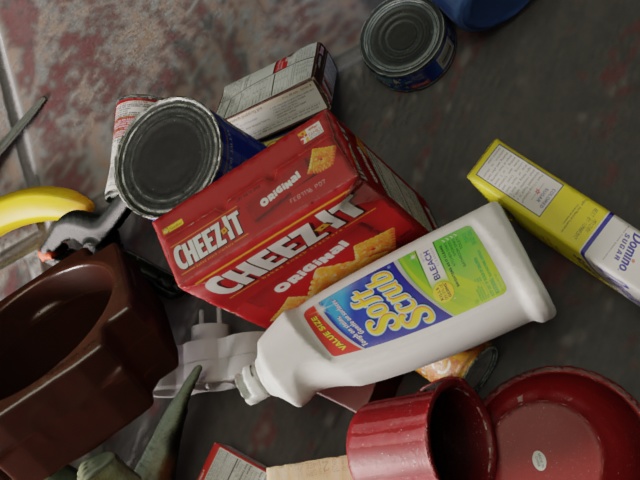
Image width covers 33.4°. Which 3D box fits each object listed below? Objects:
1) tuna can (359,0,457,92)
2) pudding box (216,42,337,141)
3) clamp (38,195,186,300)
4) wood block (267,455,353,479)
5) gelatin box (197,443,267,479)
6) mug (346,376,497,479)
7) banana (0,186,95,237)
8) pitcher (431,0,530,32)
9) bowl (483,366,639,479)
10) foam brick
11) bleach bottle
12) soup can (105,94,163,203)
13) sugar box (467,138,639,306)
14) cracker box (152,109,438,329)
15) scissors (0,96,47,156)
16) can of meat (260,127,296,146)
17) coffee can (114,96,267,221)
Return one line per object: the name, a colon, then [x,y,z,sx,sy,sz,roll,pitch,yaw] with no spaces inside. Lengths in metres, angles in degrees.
tuna can: [0.080,-0.182,0.984,0.086,0.033,0.086,-8,71,23]
pudding box: [-0.042,-0.133,1.000,0.114,0.039,0.090,-24,28,19]
clamp: [-0.204,0.014,1.042,0.172,0.039,0.120,-14,102,41]
wood block: [0.023,0.280,0.839,0.090,0.090,0.206,-14,70,20]
gelatin box: [-0.068,0.229,0.933,0.089,0.030,0.073,22,83,29]
mug: [0.078,0.149,0.807,0.082,0.093,0.117,-17,32,38]
banana: [-0.324,-0.016,1.127,0.198,0.037,0.069,-27,78,17]
pitcher: [0.107,-0.309,0.966,0.149,0.144,0.243,-46,64,20]
bowl: [0.177,0.172,0.819,0.162,0.055,0.162,-8,71,23]
foam brick: [0.024,0.115,0.911,0.078,0.051,0.053,22,84,29]
bleach bottle: [0.050,0.070,0.840,0.251,0.068,0.102,-28,61,9]
soup can: [-0.174,-0.085,1.056,0.069,0.068,0.102,-1,75,25]
sugar box: [0.205,-0.006,0.838,0.176,0.093,0.048,41,94,30]
cracker box: [-0.006,0.001,0.866,0.164,0.213,0.072,-32,63,13]
scissors: [-0.382,-0.081,1.182,0.096,0.016,0.201,15,69,44]
can of meat: [-0.015,-0.055,0.978,0.084,0.057,0.102,-17,68,22]
coffee can: [-0.091,-0.049,0.901,0.103,0.140,0.103,-7,73,25]
